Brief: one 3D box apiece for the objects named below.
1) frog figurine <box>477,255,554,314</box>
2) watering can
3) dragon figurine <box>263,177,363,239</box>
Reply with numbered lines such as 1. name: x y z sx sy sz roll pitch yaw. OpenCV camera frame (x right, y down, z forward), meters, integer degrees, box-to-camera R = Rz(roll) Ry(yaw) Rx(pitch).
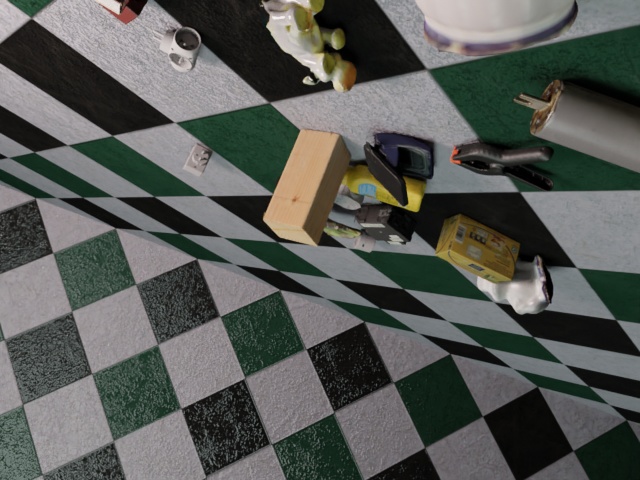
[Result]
1. frog figurine: 0.463 0.110 1.225 0.158 0.138 0.123 -16 172 34
2. watering can: 0.188 -0.260 0.446 0.349 0.105 0.221 12 162 29
3. dragon figurine: 0.004 -0.065 1.296 0.241 0.123 0.410 21 174 -25
